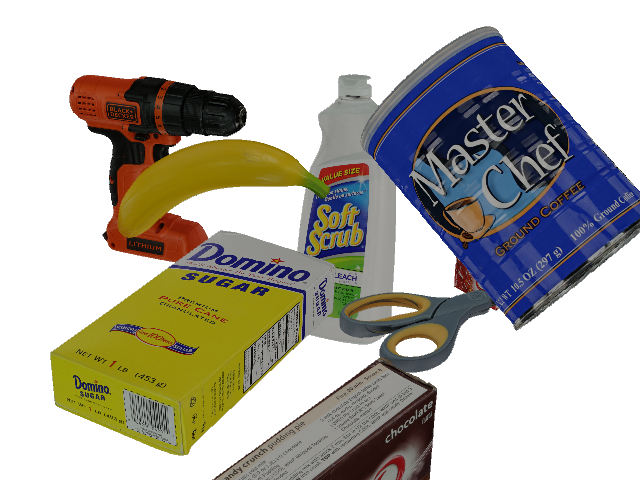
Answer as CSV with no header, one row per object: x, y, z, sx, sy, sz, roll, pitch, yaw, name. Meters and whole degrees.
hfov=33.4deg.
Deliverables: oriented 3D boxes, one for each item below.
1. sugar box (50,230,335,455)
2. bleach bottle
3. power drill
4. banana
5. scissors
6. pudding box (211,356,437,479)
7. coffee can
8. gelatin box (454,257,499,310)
-0.072,0.055,0.656,0.093,0.048,0.176,17,35,23,sugar box
0.022,-0.031,1.017,0.103,0.251,0.068,10,20,27,bleach bottle
-0.156,-0.072,1.069,0.185,0.188,0.057,11,30,20,power drill
-0.093,-0.042,0.832,0.198,0.069,0.037,-9,28,29,banana
0.116,0.058,0.795,0.201,0.016,0.096,-5,32,-10,scissors
0.003,0.118,0.478,0.039,0.090,0.113,28,44,33,pudding box
0.105,-0.035,0.606,0.102,0.140,0.103,-37,-12,-9,coffee can
0.196,0.028,1.281,0.030,0.089,0.073,-18,32,-32,gelatin box
